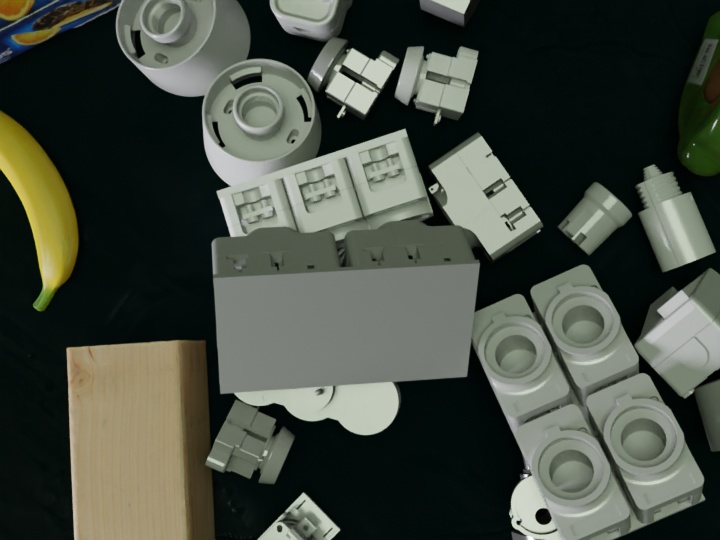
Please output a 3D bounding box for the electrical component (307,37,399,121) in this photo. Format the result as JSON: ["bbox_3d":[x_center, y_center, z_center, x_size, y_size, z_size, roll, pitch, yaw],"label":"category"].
[{"bbox_3d":[-0.009,-0.156,0.870,0.055,0.048,0.066,31,90,-1],"label":"electrical component"}]

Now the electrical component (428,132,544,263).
[{"bbox_3d":[0.095,-0.053,0.850,0.056,0.050,0.089,-34,84,3],"label":"electrical component"}]

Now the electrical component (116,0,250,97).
[{"bbox_3d":[-0.148,-0.198,0.888,0.099,0.064,0.099,-3,79,17],"label":"electrical component"}]

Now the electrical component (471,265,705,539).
[{"bbox_3d":[0.162,0.099,0.795,0.105,0.060,0.186,-24,61,3],"label":"electrical component"}]

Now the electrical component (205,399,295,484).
[{"bbox_3d":[-0.085,0.140,0.855,0.055,0.066,0.048,24,134,0],"label":"electrical component"}]

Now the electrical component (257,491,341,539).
[{"bbox_3d":[-0.059,0.219,0.843,0.042,0.064,0.081,44,91,5],"label":"electrical component"}]

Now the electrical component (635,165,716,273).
[{"bbox_3d":[0.241,-0.043,0.839,0.043,0.043,0.081,-22,85,4],"label":"electrical component"}]

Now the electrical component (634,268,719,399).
[{"bbox_3d":[0.253,0.041,0.812,0.061,0.096,0.061,47,121,6],"label":"electrical component"}]

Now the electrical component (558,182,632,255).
[{"bbox_3d":[0.184,-0.040,0.847,0.040,0.040,0.046,43,97,6],"label":"electrical component"}]

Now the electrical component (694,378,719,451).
[{"bbox_3d":[0.301,0.088,0.797,0.108,0.108,0.060,-21,79,4],"label":"electrical component"}]

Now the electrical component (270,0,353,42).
[{"bbox_3d":[-0.033,-0.237,0.869,0.054,0.059,0.095,15,88,6],"label":"electrical component"}]

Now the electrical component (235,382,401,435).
[{"bbox_3d":[-0.037,0.092,0.843,0.138,0.074,0.052,14,88,6],"label":"electrical component"}]

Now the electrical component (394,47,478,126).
[{"bbox_3d":[0.060,-0.151,0.863,0.055,0.048,0.066,15,88,-1],"label":"electrical component"}]

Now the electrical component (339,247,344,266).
[{"bbox_3d":[0.000,0.000,0.858,0.040,0.046,0.040,0,87,5],"label":"electrical component"}]

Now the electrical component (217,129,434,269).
[{"bbox_3d":[-0.024,-0.050,0.842,0.150,0.089,0.061,-18,85,4],"label":"electrical component"}]

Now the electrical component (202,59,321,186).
[{"bbox_3d":[-0.081,-0.119,0.877,0.099,0.064,0.099,0,74,-1],"label":"electrical component"}]

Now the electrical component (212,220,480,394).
[{"bbox_3d":[-0.013,0.026,0.798,0.186,0.060,0.105,-3,126,-7],"label":"electrical component"}]
